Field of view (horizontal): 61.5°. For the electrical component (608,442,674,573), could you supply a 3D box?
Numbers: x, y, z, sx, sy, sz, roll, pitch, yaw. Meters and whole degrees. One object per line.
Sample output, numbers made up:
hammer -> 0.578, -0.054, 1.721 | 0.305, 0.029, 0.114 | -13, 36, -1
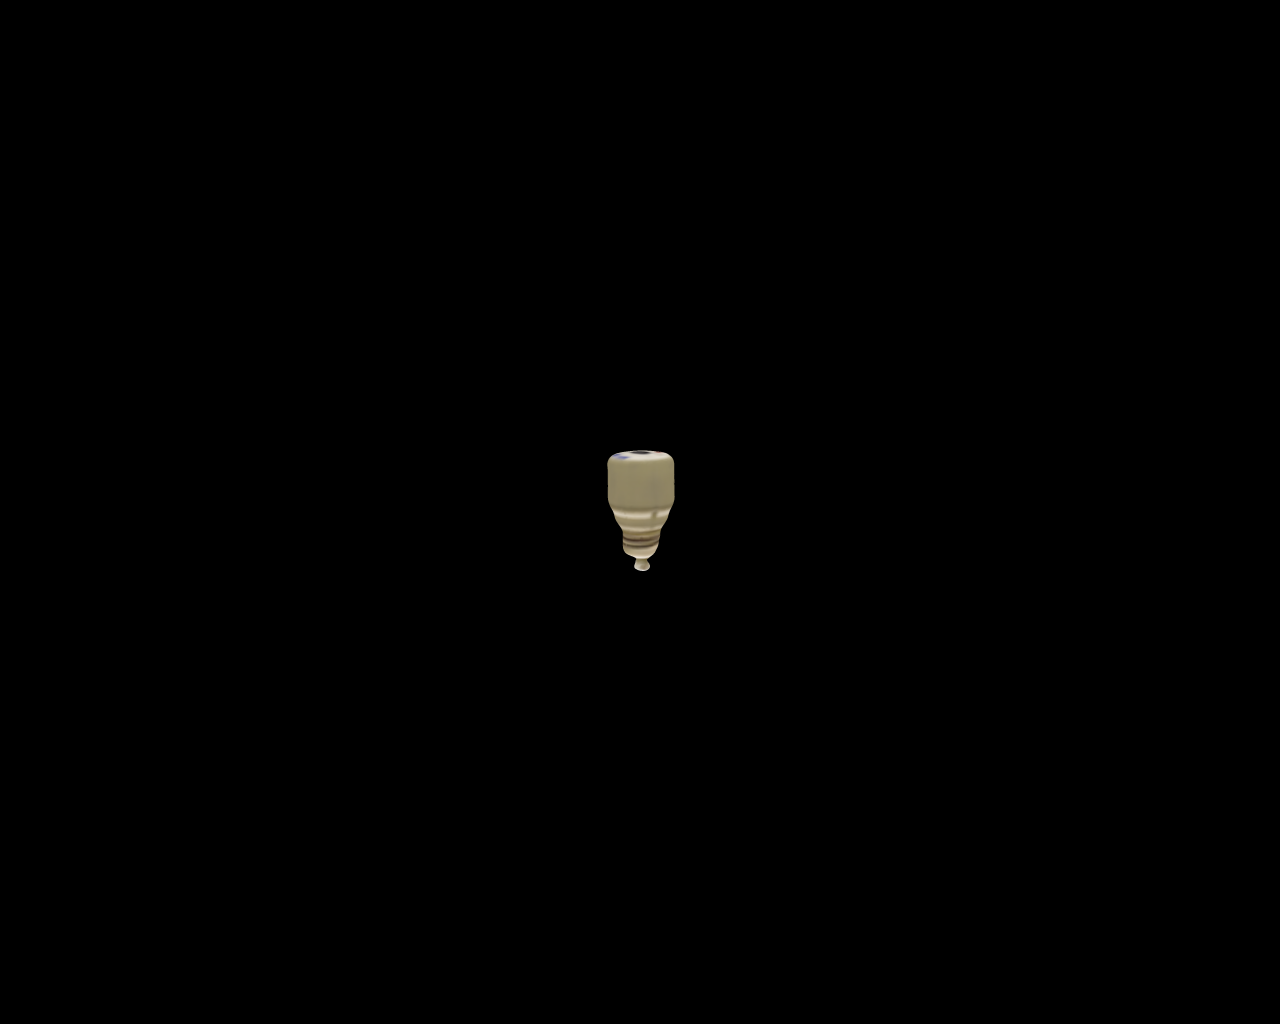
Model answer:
electrical component -> 0.001, -0.003, 0.650 | 0.040, 0.078, 0.040 | 0, 11, 0
